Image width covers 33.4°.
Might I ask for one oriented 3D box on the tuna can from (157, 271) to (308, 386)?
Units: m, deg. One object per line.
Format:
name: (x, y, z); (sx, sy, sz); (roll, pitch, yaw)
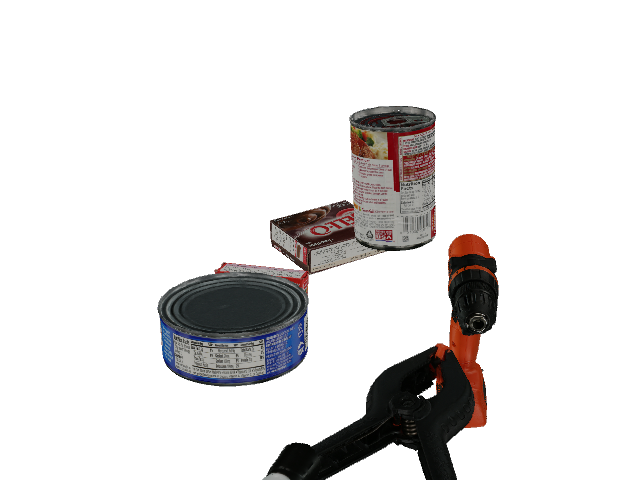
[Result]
tuna can: (-0.049, 0.050, 0.611); (0.086, 0.034, 0.086); (-1, 21, 0)

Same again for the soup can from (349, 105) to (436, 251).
soup can: (0.059, -0.050, 0.855); (0.068, 0.102, 0.068); (-3, 21, 1)

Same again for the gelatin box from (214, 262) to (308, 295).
gelatin box: (-0.057, 0.063, 1.024); (0.089, 0.073, 0.030); (5, 17, 12)

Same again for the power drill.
power drill: (0.162, 0.107, 1.162); (0.057, 0.188, 0.184); (5, 25, 4)

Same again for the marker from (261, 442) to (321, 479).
marker: (-0.029, 0.115, 0.417); (0.020, 0.020, 0.121); (0, 21, 25)

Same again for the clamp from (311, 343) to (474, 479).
clamp: (0.070, 0.135, 0.757); (0.120, 0.039, 0.171); (19, 40, 27)

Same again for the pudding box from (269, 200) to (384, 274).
pudding box: (0.010, -0.005, 1.260); (0.113, 0.039, 0.090); (-18, 31, -27)
